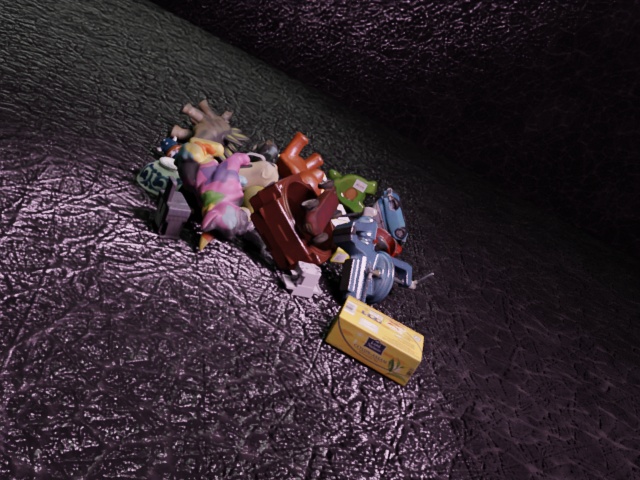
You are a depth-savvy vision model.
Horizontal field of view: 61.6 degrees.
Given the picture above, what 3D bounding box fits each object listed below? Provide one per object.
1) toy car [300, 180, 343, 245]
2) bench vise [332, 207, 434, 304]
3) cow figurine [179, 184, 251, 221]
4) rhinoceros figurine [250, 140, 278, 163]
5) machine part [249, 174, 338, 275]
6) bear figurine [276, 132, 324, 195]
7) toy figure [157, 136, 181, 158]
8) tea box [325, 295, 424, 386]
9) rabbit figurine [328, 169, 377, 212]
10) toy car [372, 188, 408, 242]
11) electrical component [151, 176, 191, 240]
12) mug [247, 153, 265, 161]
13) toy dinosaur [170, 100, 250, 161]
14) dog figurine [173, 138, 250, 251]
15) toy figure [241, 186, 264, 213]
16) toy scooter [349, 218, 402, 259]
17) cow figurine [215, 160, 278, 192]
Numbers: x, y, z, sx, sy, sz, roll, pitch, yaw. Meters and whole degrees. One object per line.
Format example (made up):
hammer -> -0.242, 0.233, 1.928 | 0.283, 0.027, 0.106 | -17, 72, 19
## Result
toy car -> 0.002, -0.063, 1.140 | 0.053, 0.089, 0.202 | -12, 21, 19
bench vise -> 0.129, 0.050, 1.196 | 0.240, 0.129, 0.223 | 21, 60, -34
cow figurine -> -0.237, -0.069, 1.179 | 0.167, 0.068, 0.098 | 24, 29, 1
rhinoceros figurine -> -0.161, -0.223, 1.544 | 0.073, 0.112, 0.190 | 36, 31, -22
machine part -> -0.051, -0.036, 1.176 | 0.201, 0.087, 0.201 | 60, 24, -4
bear figurine -> -0.035, -0.172, 1.363 | 0.120, 0.132, 0.196 | 49, -3, -36
toy figure -> -0.353, -0.199, 1.336 | 0.064, 0.057, 0.155 | -18, 50, -31
tea box -> 0.105, 0.187, 1.013 | 0.170, 0.068, 0.098 | 30, 23, 4
rabbit figurine -> 0.087, -0.146, 1.674 | 0.159, 0.121, 0.170 | 21, 5, 2
toy car -> 0.199, -0.066, 1.587 | 0.103, 0.161, 0.109 | -15, 28, 15
electrical component -> -0.289, -0.067, 1.055 | 0.047, 0.119, 0.075 | 7, 28, -39
mug -> -0.192, -0.178, 1.418 | 0.107, 0.109, 0.081 | 14, 32, 1
toy dinosaur -> -0.314, -0.300, 1.539 | 0.198, 0.105, 0.471 | 29, 27, -5
dog figurine -> -0.226, -0.088, 1.086 | 0.191, 0.108, 0.219 | 19, 51, -6
toy figure -> -0.114, -0.084, 1.315 | 0.180, 0.089, 0.082 | 5, 24, -37
toy scooter -> 0.148, 0.014, 1.416 | 0.184, 0.075, 0.135 | 23, 24, -22
cow figurine -> -0.200, -0.152, 1.322 | 0.195, 0.085, 0.127 | -4, -3, 0
